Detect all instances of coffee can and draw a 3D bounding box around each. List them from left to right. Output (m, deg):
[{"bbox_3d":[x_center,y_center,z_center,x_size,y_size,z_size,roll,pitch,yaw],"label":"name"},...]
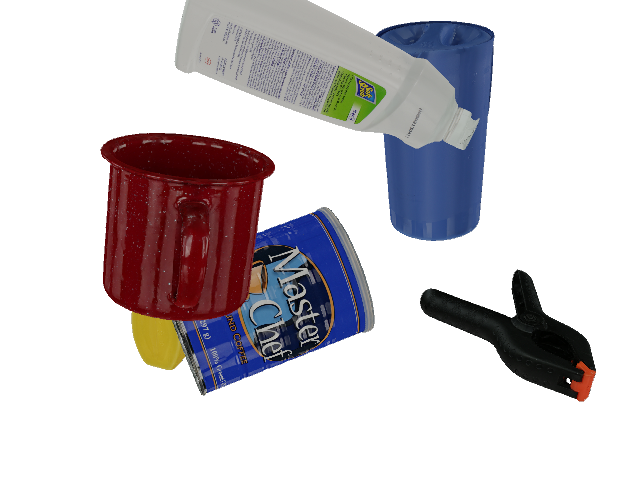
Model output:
[{"bbox_3d":[-0.043,0.046,0.817,0.140,0.103,0.103,-21,4,-10],"label":"coffee can"}]

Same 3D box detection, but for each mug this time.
[{"bbox_3d":[-0.073,-0.004,0.572,0.093,0.081,0.117,3,19,-16],"label":"mug"}]

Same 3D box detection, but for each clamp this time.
[{"bbox_3d":[0.184,0.077,0.936,0.120,0.039,0.172,-22,42,-32],"label":"clamp"}]

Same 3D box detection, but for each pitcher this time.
[{"bbox_3d":[0.141,-0.132,1.253,0.149,0.243,0.145,-4,26,-3],"label":"pitcher"}]

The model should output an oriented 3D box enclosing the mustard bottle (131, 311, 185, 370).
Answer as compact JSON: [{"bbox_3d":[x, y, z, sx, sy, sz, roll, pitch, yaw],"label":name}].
[{"bbox_3d":[-0.128,0.050,1.131,0.058,0.096,0.191,10,29,19],"label":"mustard bottle"}]

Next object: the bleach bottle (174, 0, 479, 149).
[{"bbox_3d":[0.008,-0.136,0.878,0.251,0.068,0.103,26,-34,1],"label":"bleach bottle"}]
